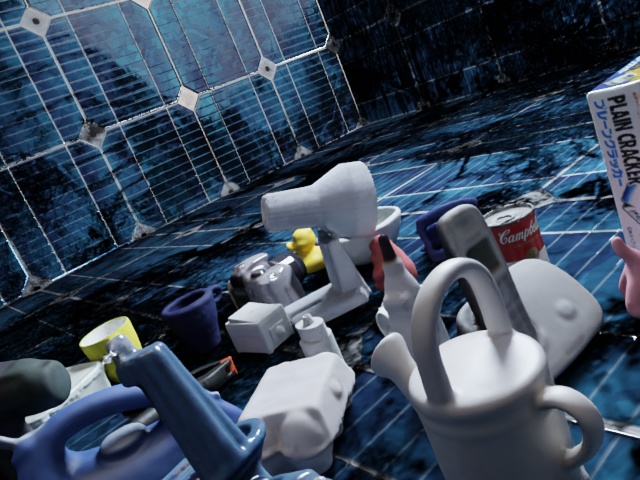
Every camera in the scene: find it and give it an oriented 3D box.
[{"bbox_3d":[-0.081,0.068,1.029,0.142,0.101,0.137,-6,22,48],"label":"camera"}]

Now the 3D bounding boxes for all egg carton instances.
[{"bbox_3d":[-0.020,0.179,0.597,0.107,0.069,0.150,-18,15,19],"label":"egg carton"}]

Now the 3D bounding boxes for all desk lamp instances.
[{"bbox_3d":[0.008,0.003,0.898,0.203,0.214,0.117,-26,15,-13],"label":"desk lamp"}]

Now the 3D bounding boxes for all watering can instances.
[{"bbox_3d":[0.109,0.106,0.413,0.172,0.194,0.101,-13,17,32],"label":"watering can"}]

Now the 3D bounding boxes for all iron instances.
[{"bbox_3d":[-0.202,0.211,0.610,0.259,0.141,0.118,-27,15,-15],"label":"iron"}]

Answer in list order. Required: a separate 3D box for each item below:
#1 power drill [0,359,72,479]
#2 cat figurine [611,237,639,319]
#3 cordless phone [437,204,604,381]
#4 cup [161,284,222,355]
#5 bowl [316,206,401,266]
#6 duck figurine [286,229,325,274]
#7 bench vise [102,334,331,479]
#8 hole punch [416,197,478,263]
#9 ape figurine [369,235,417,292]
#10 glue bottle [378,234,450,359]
[{"bbox_3d":[-0.377,0.235,0.652,0.229,0.208,0.075,-22,15,1],"label":"power drill"},{"bbox_3d":[0.356,0.004,0.566,0.127,0.118,0.067,-18,15,19],"label":"cat figurine"},{"bbox_3d":[0.189,0.038,0.558,0.148,0.185,0.093,-32,17,-33],"label":"cordless phone"},{"bbox_3d":[-0.198,0.136,0.968,0.091,0.095,0.118,-9,20,43],"label":"cup"},{"bbox_3d":[0.081,0.002,1.075,0.167,0.075,0.167,-21,14,6],"label":"bowl"},{"bbox_3d":[-0.019,0.015,1.154,0.104,0.086,0.077,-17,16,21],"label":"duck figurine"},{"bbox_3d":[-0.068,0.159,0.435,0.207,0.220,0.122,-16,16,24],"label":"bench vise"},{"bbox_3d":[0.210,-0.025,0.945,0.108,0.091,0.101,-21,15,5],"label":"hole punch"},{"bbox_3d":[0.105,0.034,0.888,0.078,0.092,0.076,-34,18,-36],"label":"ape figurine"},{"bbox_3d":[0.093,0.073,0.600,0.037,0.173,0.078,-14,17,31],"label":"glue bottle"}]
